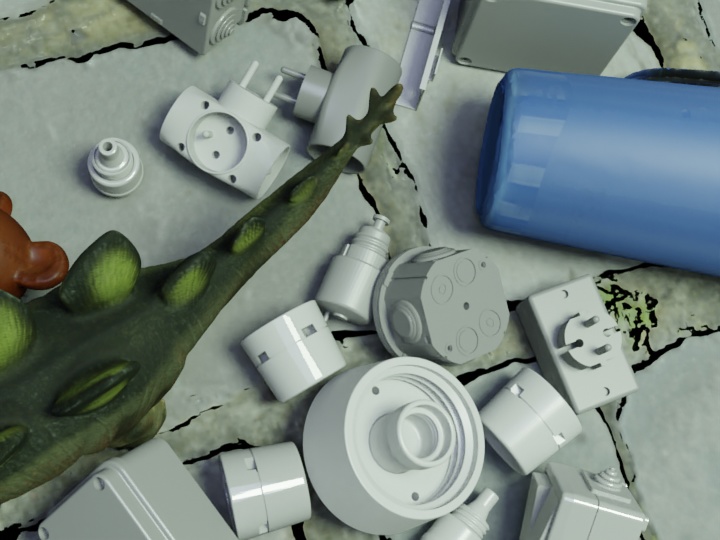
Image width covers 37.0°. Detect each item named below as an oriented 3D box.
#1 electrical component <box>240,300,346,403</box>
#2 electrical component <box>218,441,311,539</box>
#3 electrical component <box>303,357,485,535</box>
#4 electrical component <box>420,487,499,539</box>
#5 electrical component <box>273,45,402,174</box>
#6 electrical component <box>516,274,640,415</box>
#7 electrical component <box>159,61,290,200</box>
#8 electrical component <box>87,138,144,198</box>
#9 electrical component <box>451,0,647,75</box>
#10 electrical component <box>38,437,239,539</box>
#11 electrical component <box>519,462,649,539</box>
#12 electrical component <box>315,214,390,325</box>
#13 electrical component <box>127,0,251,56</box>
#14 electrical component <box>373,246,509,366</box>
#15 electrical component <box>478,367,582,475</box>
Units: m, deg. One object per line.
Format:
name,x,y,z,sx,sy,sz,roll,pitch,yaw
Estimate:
electrical component,-0.041,0.053,0.690,0.055,0.055,0.047,-30,85,-11
electrical component,-0.059,0.136,0.669,0.047,0.055,0.055,-12,78,-12
electrical component,0.026,0.105,0.662,0.108,0.060,0.108,10,68,-26
electrical component,0.066,0.165,0.684,0.035,0.035,0.061,41,74,4
electrical component,-0.021,-0.116,0.736,0.079,0.043,0.077,20,76,-1
electrical component,0.146,0.047,0.699,0.047,0.075,0.083,-20,80,-10
electrical component,-0.081,-0.100,0.719,0.077,0.044,0.079,32,98,2
electrical component,-0.161,-0.070,0.701,0.035,0.061,0.035,1,77,-6
electrical component,0.127,-0.180,0.733,0.109,0.108,0.056,9,74,-4
electrical component,-0.125,0.168,0.635,0.078,0.057,0.113,-42,82,27
electrical component,0.132,0.163,0.662,0.061,0.061,0.096,16,99,-2
electrical component,0.000,0.000,0.713,0.040,0.040,0.078,23,75,0
electrical component,-0.119,-0.203,0.719,0.100,0.099,0.048,37,64,3
electrical component,0.053,0.024,0.694,0.080,0.051,0.080,2,86,-35
electrical component,0.107,0.099,0.694,0.047,0.055,0.055,-40,84,-9
